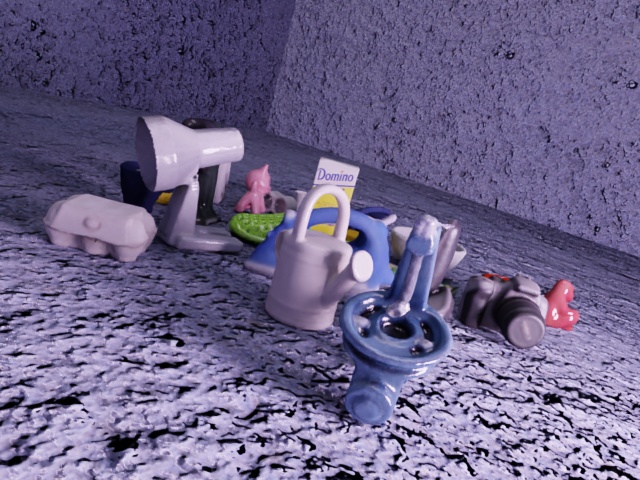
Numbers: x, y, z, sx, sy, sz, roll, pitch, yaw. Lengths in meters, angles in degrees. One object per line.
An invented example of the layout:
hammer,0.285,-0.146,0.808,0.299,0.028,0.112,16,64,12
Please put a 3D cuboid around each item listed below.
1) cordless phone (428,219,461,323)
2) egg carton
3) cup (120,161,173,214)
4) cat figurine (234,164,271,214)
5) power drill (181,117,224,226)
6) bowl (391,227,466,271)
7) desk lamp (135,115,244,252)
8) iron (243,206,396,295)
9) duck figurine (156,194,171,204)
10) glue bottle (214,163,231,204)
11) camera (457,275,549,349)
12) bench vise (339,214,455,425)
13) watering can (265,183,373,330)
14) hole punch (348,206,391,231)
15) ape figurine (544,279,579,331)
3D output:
cordless phone,0.150,0.063,0.797,0.094,0.185,0.148,17,14,7
egg carton,-0.327,-0.020,0.859,0.150,0.069,0.107,14,14,-4
cup,-0.326,-0.090,1.085,0.117,0.095,0.092,19,14,18
cat figurine,-0.152,-0.125,1.362,0.067,0.118,0.128,15,14,-1
power drill,-0.230,-0.137,1.136,0.075,0.208,0.230,17,14,8
bowl,0.225,0.031,1.241,0.167,0.075,0.167,14,14,-3
desk lamp,-0.220,-0.097,0.976,0.204,0.213,0.117,5,17,-36
iron,0.009,0.003,0.974,0.259,0.141,0.118,10,15,-20
duck figurine,-0.330,-0.126,1.242,0.105,0.086,0.077,0,20,-46
glue bottle,-0.233,-0.176,1.361,0.037,0.173,0.078,15,14,1
camera,0.314,0.114,0.948,0.143,0.101,0.137,16,14,4
bench vise,0.083,0.067,0.637,0.121,0.220,0.207,14,14,-5
watering can,0.000,0.019,0.790,0.172,0.194,0.101,21,15,22
hole punch,0.102,-0.050,1.393,0.109,0.091,0.100,1,20,-46
ape figurine,0.457,0.120,1.096,0.076,0.092,0.077,12,14,-10
